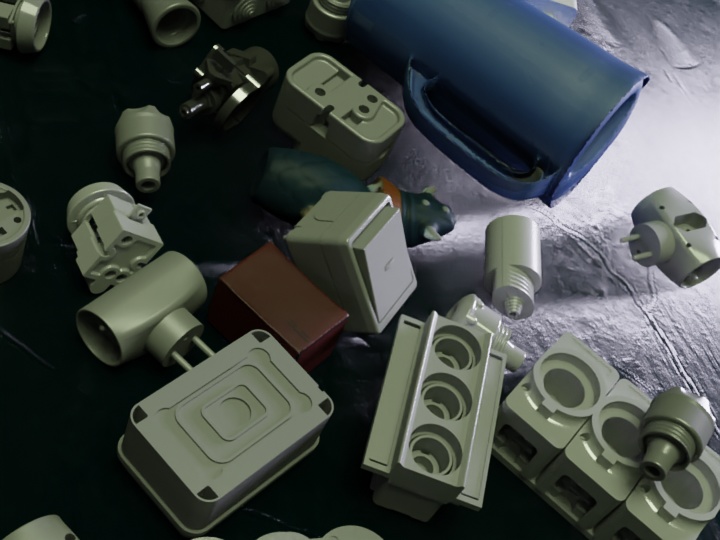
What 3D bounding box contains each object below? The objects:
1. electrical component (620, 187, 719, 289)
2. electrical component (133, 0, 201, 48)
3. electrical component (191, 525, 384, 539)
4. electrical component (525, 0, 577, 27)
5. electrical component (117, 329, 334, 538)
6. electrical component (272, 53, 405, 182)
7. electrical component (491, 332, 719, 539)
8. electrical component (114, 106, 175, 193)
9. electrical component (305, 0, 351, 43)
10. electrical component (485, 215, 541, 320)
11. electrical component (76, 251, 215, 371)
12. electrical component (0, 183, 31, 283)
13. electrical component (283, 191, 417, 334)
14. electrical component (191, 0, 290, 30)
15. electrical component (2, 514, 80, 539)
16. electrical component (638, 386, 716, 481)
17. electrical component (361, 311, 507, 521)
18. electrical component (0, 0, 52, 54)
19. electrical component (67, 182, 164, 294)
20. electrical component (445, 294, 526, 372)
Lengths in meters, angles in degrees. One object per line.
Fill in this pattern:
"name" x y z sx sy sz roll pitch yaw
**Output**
"electrical component" 0.253 -0.024 0.900 0.079 0.043 0.077 -12 59 -28
"electrical component" -0.165 -0.221 0.888 0.044 0.044 0.065 -17 57 -31
"electrical component" -0.043 0.173 0.608 0.138 0.073 0.052 1 54 -21
"electrical component" 0.158 -0.223 0.986 0.050 0.089 0.055 14 50 -11
"electrical component" -0.082 0.100 0.660 0.078 0.057 0.113 45 51 15
"electrical component" -0.019 -0.117 0.853 0.095 0.059 0.054 39 50 10
"electrical component" 0.170 0.125 0.739 0.150 0.061 0.089 41 50 12
"electrical component" -0.156 -0.085 0.784 0.043 0.043 0.062 3 54 -20
"electrical component" -0.021 -0.233 0.940 0.043 0.062 0.043 11 51 -14
"electrical component" 0.117 0.002 0.826 0.043 0.043 0.081 15 50 -11
"electrical component" -0.129 0.036 0.700 0.079 0.043 0.077 42 50 12
"electrical component" -0.244 -0.022 0.697 0.055 0.047 0.055 11 51 -14
"electrical component" 0.000 0.000 0.750 0.061 0.096 0.061 5 38 34
"electrical component" -0.111 -0.263 0.936 0.100 0.048 0.100 45 51 15
"electrical component" -0.175 0.182 0.568 0.079 0.044 0.077 -25 66 -34
"electrical component" 0.200 0.108 0.692 0.043 0.043 0.062 37 51 8
"electrical component" 0.047 0.097 0.710 0.079 0.063 0.121 21 49 -5
"electrical component" -0.270 -0.193 0.822 0.055 0.048 0.066 13 50 -2
"electrical component" -0.169 -0.026 0.726 0.048 0.066 0.055 22 28 -52
"electrical component" 0.090 0.050 0.777 0.062 0.048 0.048 33 49 -4
